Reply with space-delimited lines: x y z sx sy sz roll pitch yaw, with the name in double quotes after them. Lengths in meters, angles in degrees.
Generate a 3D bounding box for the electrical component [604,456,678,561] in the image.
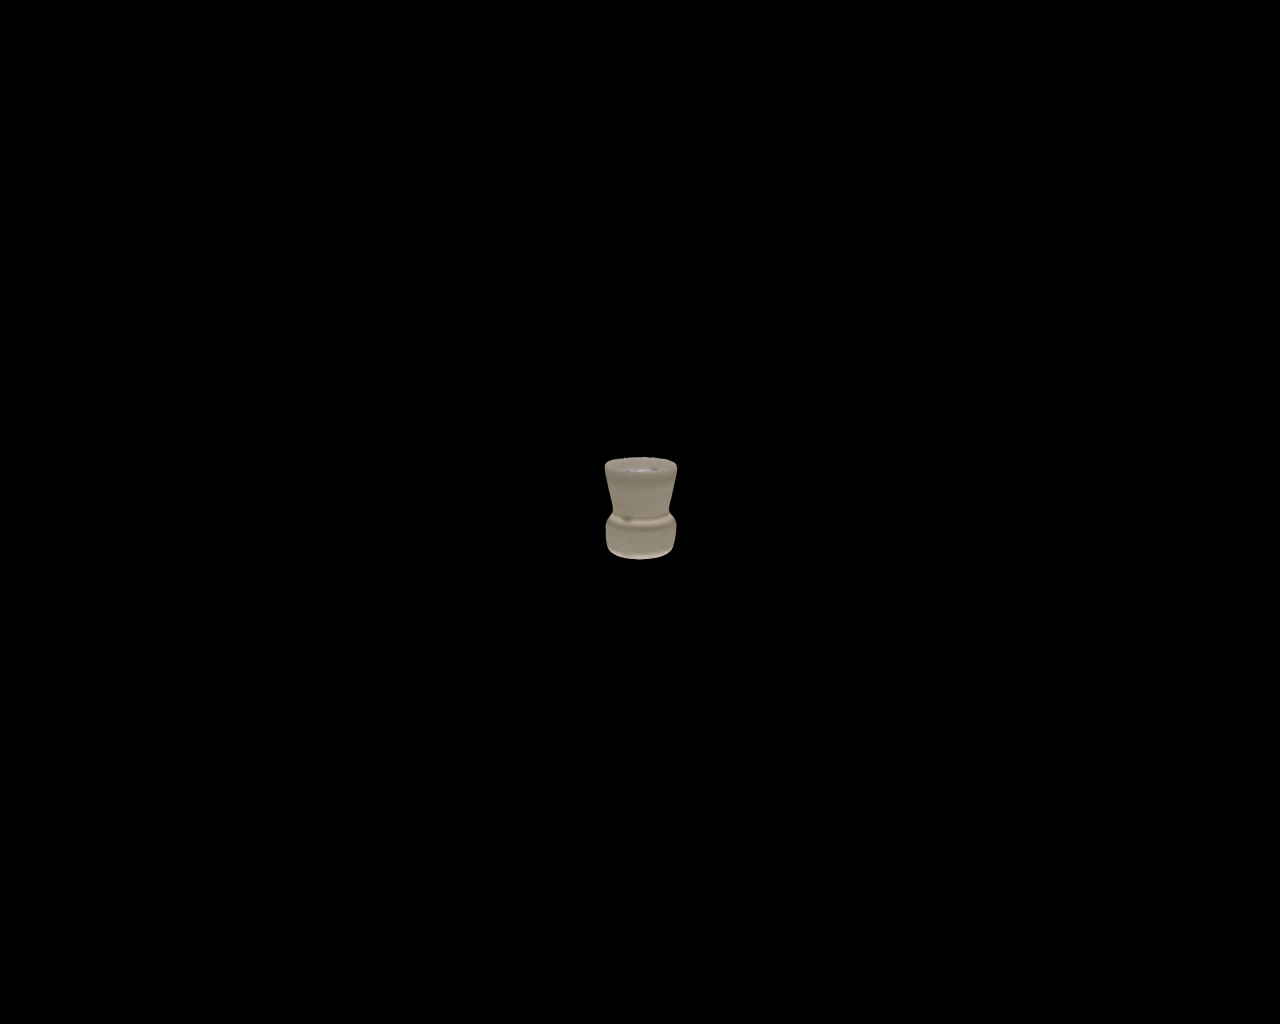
0.001 -0.003 0.650 0.045 0.055 0.045 0 14 0 "electrical component"
